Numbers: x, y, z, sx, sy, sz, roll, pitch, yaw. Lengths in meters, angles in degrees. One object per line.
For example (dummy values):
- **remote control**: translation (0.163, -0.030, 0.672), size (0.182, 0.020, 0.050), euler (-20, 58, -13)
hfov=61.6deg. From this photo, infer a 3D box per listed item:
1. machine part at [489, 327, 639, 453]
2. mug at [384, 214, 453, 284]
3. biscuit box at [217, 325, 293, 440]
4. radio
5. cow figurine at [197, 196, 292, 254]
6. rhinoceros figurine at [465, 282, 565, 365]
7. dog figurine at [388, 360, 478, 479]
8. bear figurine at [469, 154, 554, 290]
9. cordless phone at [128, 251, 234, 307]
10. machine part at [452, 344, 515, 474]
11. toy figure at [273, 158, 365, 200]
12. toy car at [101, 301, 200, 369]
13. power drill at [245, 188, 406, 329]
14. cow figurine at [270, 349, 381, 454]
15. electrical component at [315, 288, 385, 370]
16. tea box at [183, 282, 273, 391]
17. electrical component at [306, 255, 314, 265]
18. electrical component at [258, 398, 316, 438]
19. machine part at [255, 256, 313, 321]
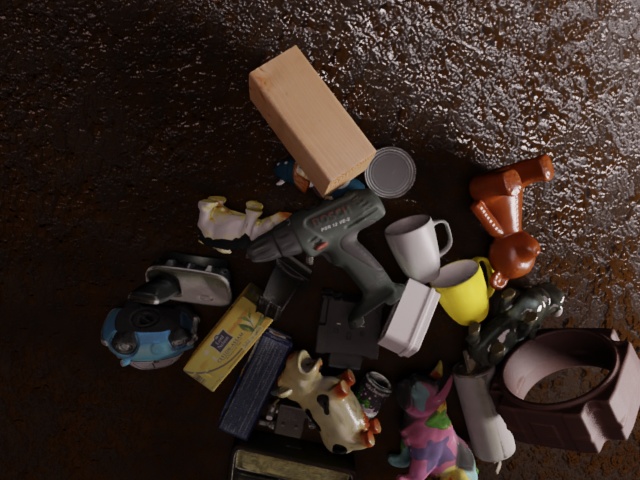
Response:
- **machine part**: translation (0.393, 0.230, 0.863), size (0.201, 0.201, 0.087), euler (-41, 109, -37)
- **mug**: translation (0.173, 0.016, 0.914), size (0.109, 0.081, 0.107), euler (-22, 108, -10)
- **biscuit box**: translation (-0.117, 0.254, 0.965), size (0.063, 0.059, 0.202), euler (25, 99, -5)
- **radio**: translation (-0.058, 0.440, 0.990), size (0.230, 0.073, 0.131), euler (13, 100, -1)
- **cow figurine**: translation (-0.123, -0.016, 0.914), size (0.167, 0.068, 0.098), euler (11, 105, 2)
- **rhinoceros figurine**: translation (0.332, 0.140, 0.902), size (0.190, 0.073, 0.112), euler (-39, 137, -9)
- **dog figurine**: translation (0.211, 0.331, 0.952), size (0.192, 0.108, 0.219), euler (16, 97, -1)
- **bear figurine**: translation (0.317, -0.023, 0.875), size (0.120, 0.132, 0.195), euler (-19, 93, -26)
- **cordless phone**: translation (-0.221, 0.078, 0.874), size (0.147, 0.184, 0.088), euler (9, 96, 0)
- **machine part**: translation (0.292, 0.300, 0.958), size (0.079, 0.079, 0.243), euler (-17, 99, 4)
- **toy figure**: translation (-0.002, -0.102, 0.902), size (0.154, 0.064, 0.057), euler (21, 123, -6)
- **toy car**: translation (-0.293, 0.173, 0.942), size (0.162, 0.109, 0.102), euler (1, 124, -10)
- **power drill**: translation (0.024, 0.038, 0.868), size (0.232, 0.086, 0.207), euler (-33, 89, 3)
- **cow figurine**: translation (0.004, 0.274, 0.918), size (0.127, 0.085, 0.195), euler (-29, 92, 18)
- **electrical component**: translation (0.051, 0.158, 0.947), size (0.115, 0.058, 0.134), euler (5, 100, 2)
- **tea box**: translation (-0.152, 0.165, 0.931), size (0.068, 0.098, 0.169), euler (38, 97, -6)
- **electrical component**: translation (-0.002, -0.003, 0.937), size (0.063, 0.021, 0.094), euler (2, 100, 0)
- **electrical component**: translation (-0.056, 0.324, 0.984), size (0.102, 0.045, 0.078), euler (18, 98, -2)
- **machine part**: translation (-0.061, 0.075, 0.902), size (0.084, 0.139, 0.039), euler (44, 132, -10)
